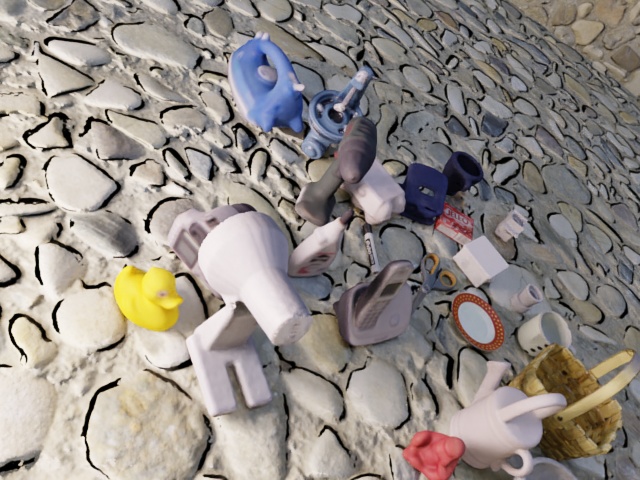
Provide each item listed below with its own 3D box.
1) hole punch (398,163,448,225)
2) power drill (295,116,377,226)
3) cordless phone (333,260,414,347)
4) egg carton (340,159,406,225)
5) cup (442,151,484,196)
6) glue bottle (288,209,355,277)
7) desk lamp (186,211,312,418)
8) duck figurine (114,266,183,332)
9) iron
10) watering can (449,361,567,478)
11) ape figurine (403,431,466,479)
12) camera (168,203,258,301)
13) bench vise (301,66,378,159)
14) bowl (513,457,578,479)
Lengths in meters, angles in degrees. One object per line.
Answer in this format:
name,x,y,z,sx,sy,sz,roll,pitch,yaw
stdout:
hole punch,0.225,-0.100,1.252,0.109,0.091,0.101,18,47,-22
power drill,0.037,-0.122,1.052,0.076,0.208,0.230,30,44,-11
cordless phone,0.119,0.093,0.947,0.148,0.184,0.094,-8,60,-39
egg carton,0.105,-0.104,1.187,0.107,0.069,0.150,-26,72,-45
cup,0.323,-0.139,1.350,0.092,0.094,0.118,24,45,-16
glue bottle,0.009,0.003,0.954,0.078,0.173,0.037,-4,58,-37
desk lamp,-0.095,0.098,0.773,0.118,0.213,0.203,-5,58,-37
duck figurine,-0.232,0.068,0.795,0.104,0.086,0.078,43,43,4
iron,-0.110,-0.346,1.184,0.119,0.141,0.258,-9,61,-39
watering can,0.300,0.279,0.913,0.101,0.193,0.172,-12,63,-41
ape figurine,0.183,0.323,0.870,0.076,0.092,0.077,7,52,-31
camera,-0.142,-0.003,0.907,0.143,0.100,0.137,47,43,8
bench vise,0.046,-0.294,1.192,0.122,0.219,0.207,23,45,-17
bowl,0.356,0.439,0.908,0.168,0.074,0.167,19,47,-21
